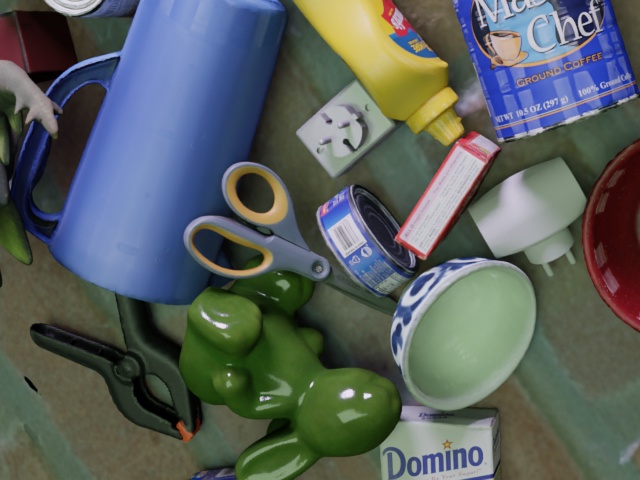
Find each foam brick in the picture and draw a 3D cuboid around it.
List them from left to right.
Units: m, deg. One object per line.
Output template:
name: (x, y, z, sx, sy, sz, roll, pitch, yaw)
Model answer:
foam brick: (-0.243, -0.156, 0.870, 0.051, 0.078, 0.053, -10, 96, 19)

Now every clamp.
clamp: (-0.157, 0.095, 0.915, 0.171, 0.039, 0.120, 41, 115, 0)

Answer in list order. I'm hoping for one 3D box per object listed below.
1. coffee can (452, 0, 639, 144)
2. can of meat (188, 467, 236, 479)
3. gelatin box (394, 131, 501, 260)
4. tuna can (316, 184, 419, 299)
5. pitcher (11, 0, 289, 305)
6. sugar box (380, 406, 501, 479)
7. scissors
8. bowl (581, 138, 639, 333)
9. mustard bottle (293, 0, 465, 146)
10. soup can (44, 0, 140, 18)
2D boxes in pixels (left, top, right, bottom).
coffee can: (0.150, -0.149, 0.734, 0.103, 0.102, 0.140, -17, 96, 20)
can of meat: (-0.064, 0.242, 0.907, 0.084, 0.057, 0.102, -12, 97, 22)
gelatin box: (0.096, -0.033, 0.790, 0.030, 0.073, 0.089, 33, 109, 8)
tuna can: (0.037, 0.000, 0.809, 0.034, 0.086, 0.086, -37, 89, 18)
pitcher: (-0.122, -0.084, 0.817, 0.145, 0.149, 0.243, 28, 105, 29)
sugar box: (0.099, 0.224, 0.857, 0.093, 0.048, 0.176, -2, 102, 18)
scissors: (-0.005, 0.001, 0.814, 0.201, 0.016, 0.096, 12, 90, -25)
bowl: (0.268, -0.007, 0.751, 0.162, 0.055, 0.162, 4, 102, 17)
mustard bottle: (0.038, -0.147, 0.772, 0.058, 0.096, 0.191, -39, 88, 19)
soup can: (-0.165, -0.205, 0.821, 0.069, 0.102, 0.068, 4, 103, 17)
